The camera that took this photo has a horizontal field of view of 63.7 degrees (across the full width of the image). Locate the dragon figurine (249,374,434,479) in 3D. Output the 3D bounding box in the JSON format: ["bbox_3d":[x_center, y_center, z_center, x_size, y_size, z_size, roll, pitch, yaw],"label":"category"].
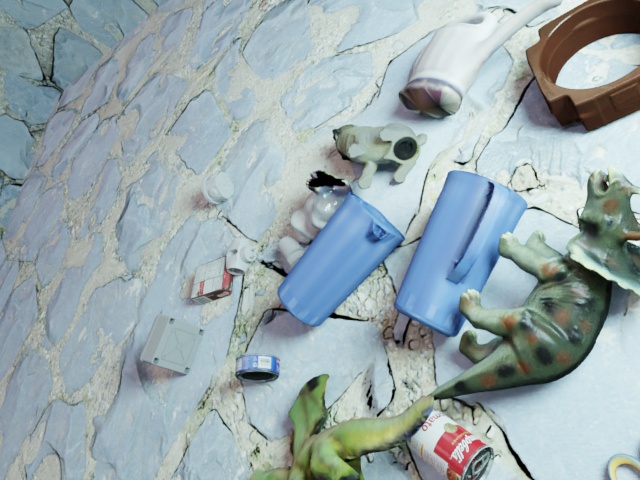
[{"bbox_3d":[0.004,0.314,0.814,0.121,0.407,0.247,31,15,-32],"label":"dragon figurine"}]

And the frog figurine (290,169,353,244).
[{"bbox_3d":[0.003,-0.054,1.074,0.122,0.156,0.140,5,28,-14],"label":"frog figurine"}]

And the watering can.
[{"bbox_3d":[0.275,-0.346,0.978,0.103,0.226,0.348,33,-8,-25],"label":"watering can"}]
